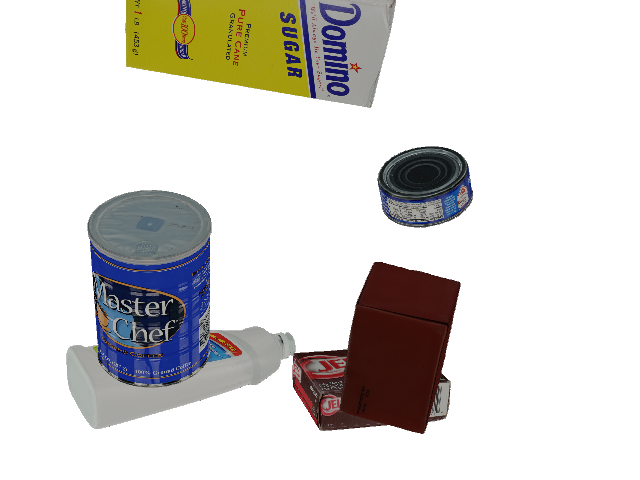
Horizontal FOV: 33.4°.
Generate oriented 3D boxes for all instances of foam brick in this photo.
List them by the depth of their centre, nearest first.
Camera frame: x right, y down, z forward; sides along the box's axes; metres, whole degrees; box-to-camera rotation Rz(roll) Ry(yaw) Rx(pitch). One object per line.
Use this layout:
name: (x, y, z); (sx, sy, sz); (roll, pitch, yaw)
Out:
foam brick: (0.045, 0.061, 0.610); (0.053, 0.078, 0.051); (14, 31, 10)

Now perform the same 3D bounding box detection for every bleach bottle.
bleach bottle: (-0.149, 0.138, 1.198); (0.250, 0.068, 0.103); (-11, 31, -27)

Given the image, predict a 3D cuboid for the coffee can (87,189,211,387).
coffee can: (-0.146, 0.042, 0.928); (0.103, 0.140, 0.103); (3, 35, -2)

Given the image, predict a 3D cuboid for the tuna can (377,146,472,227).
tuna can: (0.096, -0.051, 0.987); (0.086, 0.034, 0.086); (-9, 36, 7)

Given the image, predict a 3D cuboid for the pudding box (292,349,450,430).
pudding box: (0.040, 0.121, 0.891); (0.113, 0.039, 0.090); (-1, 16, -16)

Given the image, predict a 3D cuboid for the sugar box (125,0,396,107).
sugar box: (-0.042, -0.149, 0.725); (0.176, 0.048, 0.093); (11, -40, -1)
